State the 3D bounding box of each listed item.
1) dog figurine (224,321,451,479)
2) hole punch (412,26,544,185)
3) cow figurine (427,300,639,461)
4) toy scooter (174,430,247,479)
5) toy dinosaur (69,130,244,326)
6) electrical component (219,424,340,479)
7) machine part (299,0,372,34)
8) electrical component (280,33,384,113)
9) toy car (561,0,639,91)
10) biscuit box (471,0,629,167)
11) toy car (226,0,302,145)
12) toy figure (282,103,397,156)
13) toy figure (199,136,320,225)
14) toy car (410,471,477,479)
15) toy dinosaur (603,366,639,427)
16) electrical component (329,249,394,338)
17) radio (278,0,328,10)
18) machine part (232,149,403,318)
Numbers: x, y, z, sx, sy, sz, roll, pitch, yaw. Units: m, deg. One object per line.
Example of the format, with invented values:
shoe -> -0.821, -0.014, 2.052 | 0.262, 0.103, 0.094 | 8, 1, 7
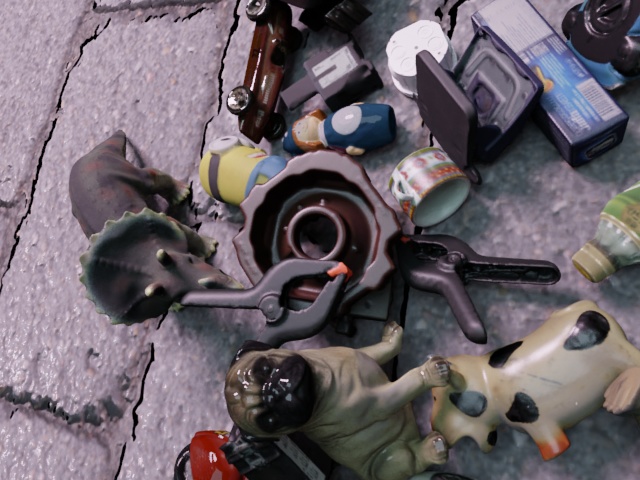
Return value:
dog figurine -> 0.005, 0.165, 0.484 | 0.121, 0.190, 0.172 | 13, 107, 63
hole punch -> 0.164, -0.149, 0.575 | 0.092, 0.115, 0.142 | -28, 64, -6
cow figurine -> 0.186, 0.128, 0.494 | 0.195, 0.085, 0.127 | -38, 69, 11
toy scooter -> -0.072, 0.277, 0.566 | 0.135, 0.075, 0.184 | -30, 68, 14
toy dinosaur -> -0.246, -0.038, 0.676 | 0.131, 0.192, 0.405 | -43, 63, 4
electrical component -> -0.030, 0.190, 0.539 | 0.058, 0.134, 0.114 | -32, 104, 22
machine part -> 0.018, -0.302, 0.706 | 0.084, 0.039, 0.139 | -35, 33, 3
electrical component -> 0.013, -0.200, 0.692 | 0.119, 0.047, 0.075 | -35, 63, 11
toy car -> 0.325, -0.233, 0.530 | 0.109, 0.103, 0.161 | -118, 33, -44
biscuit box -> 0.240, -0.174, 0.576 | 0.059, 0.062, 0.203 | -31, 65, 12
toy car -> -0.068, -0.227, 0.713 | 0.053, 0.089, 0.202 | 0, 73, 28
toy figure -> 0.017, -0.135, 0.667 | 0.155, 0.057, 0.064 | -4, 43, 24
toy figure -> -0.077, -0.070, 0.674 | 0.180, 0.082, 0.089 | 30, 90, 25
toy car -> 0.172, 0.262, 0.474 | 0.202, 0.056, 0.073 | 7, 78, 23
toy dinosaur -> 0.307, 0.174, 0.384 | 0.198, 0.105, 0.471 | 35, 95, -5
electrical component -> 0.042, 0.058, 0.603 | 0.078, 0.045, 0.102 | 2, 76, 4
radio -> 0.012, -0.394, 0.694 | 0.131, 0.073, 0.229 | 31, 62, 29
machine part -> -0.001, -0.002, 0.567 | 0.180, 0.056, 0.179 | -2, 81, 14
